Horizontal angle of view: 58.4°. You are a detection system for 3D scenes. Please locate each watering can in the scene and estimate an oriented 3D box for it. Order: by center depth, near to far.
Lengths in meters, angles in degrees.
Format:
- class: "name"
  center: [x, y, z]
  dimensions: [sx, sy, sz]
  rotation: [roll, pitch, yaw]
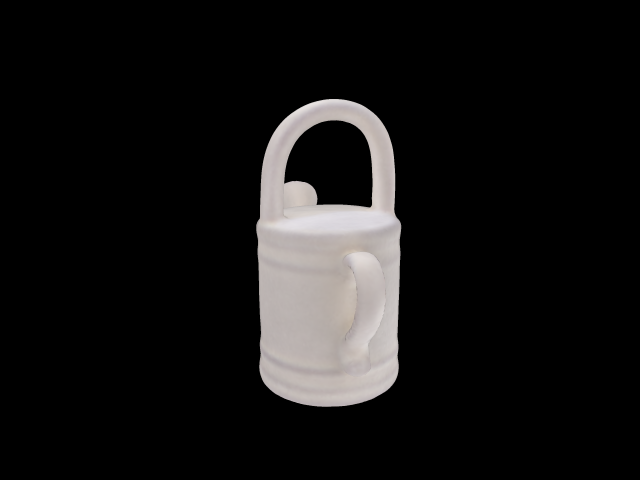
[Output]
- class: "watering can"
  center: [0.002, 0.002, 0.399]
  dimensions: [0.101, 0.194, 0.172]
  rotation: [-12, 18, -38]
